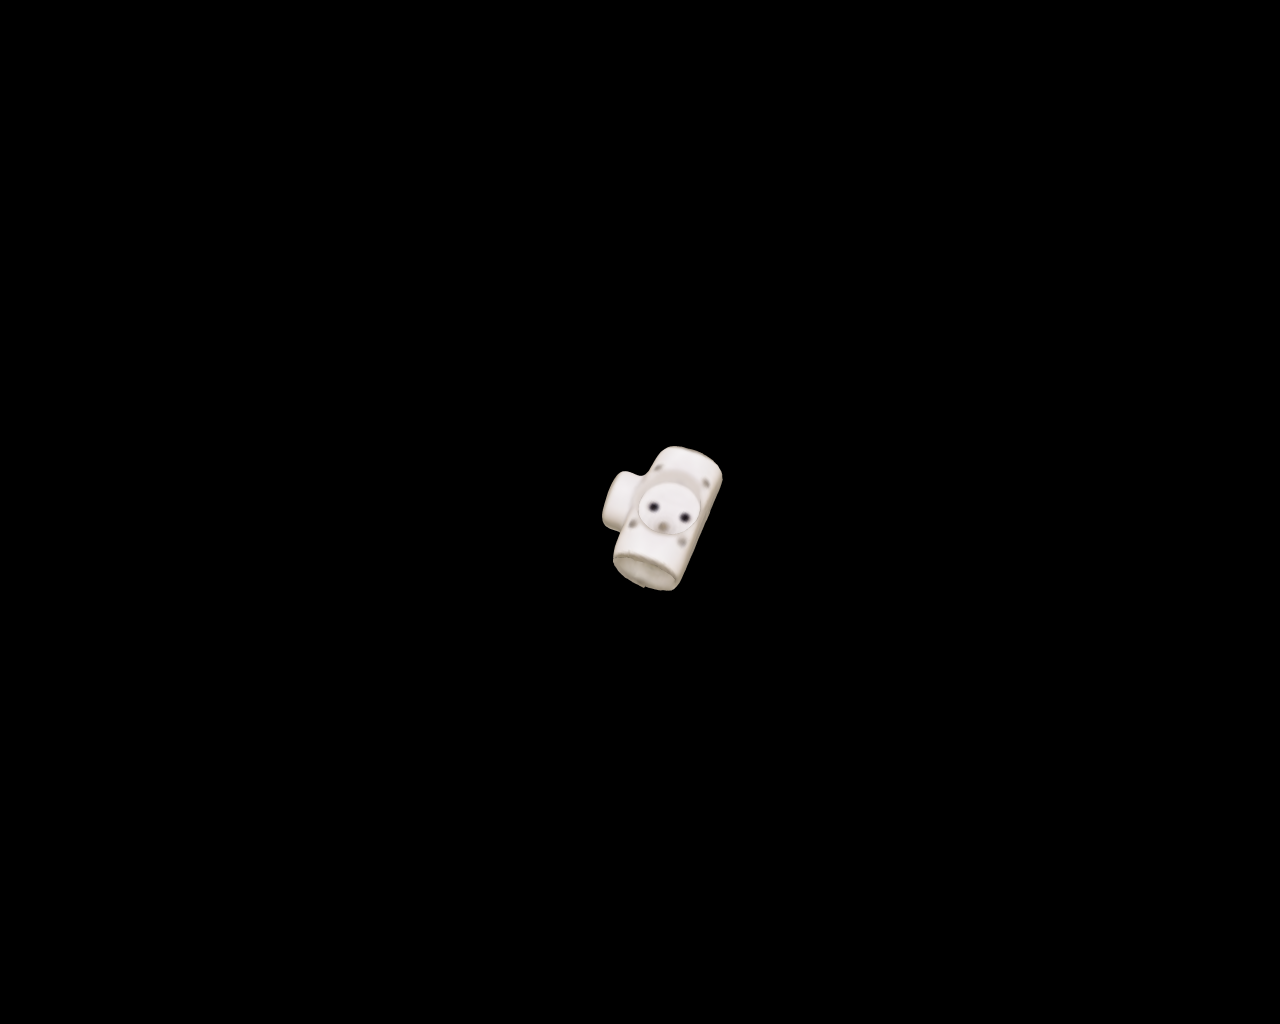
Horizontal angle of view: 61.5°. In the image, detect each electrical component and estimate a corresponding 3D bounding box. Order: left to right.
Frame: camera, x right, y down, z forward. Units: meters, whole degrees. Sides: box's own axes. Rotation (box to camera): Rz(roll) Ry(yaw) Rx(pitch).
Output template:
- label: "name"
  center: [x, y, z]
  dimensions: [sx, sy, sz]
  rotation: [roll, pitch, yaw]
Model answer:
- label: "electrical component"
  center: [0.001, -0.003, 0.650]
  dimensions: [0.079, 0.077, 0.044]
  rotation: [20, -24, 9]
